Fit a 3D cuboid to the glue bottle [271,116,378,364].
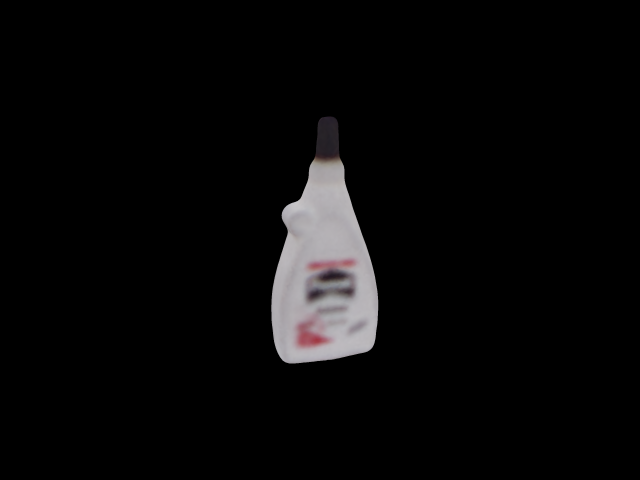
[{"bbox_3d":[0.004,0.001,0.400,0.078,0.173,0.037,-7,21,-18],"label":"glue bottle"}]
